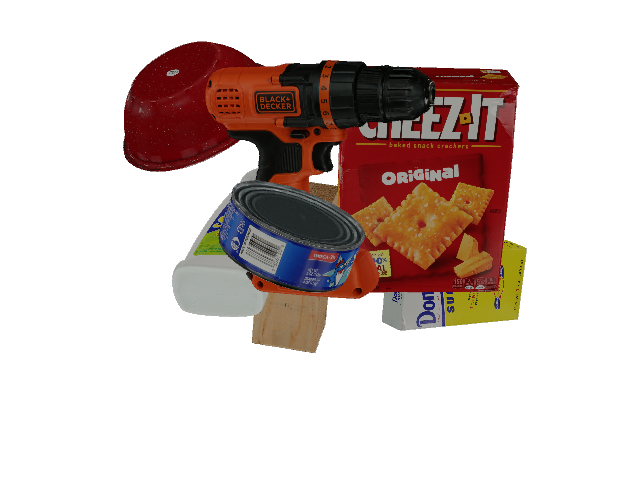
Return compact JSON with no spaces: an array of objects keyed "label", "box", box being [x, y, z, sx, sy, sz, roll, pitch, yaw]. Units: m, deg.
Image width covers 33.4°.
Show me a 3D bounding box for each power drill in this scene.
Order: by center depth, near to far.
[{"label":"power drill","box":[0.004,-0.050,0.848,0.185,0.188,0.057,3,19,22]}]

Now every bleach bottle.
[{"label":"bleach bottle","box":[-0.086,-0.015,1.215,0.102,0.068,0.250,3,35,9]}]

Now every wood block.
[{"label":"wood block","box":[-0.034,0.032,1.415,0.090,0.206,0.090,8,23,6]}]

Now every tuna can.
[{"label":"tuna can","box":[-0.018,-0.003,0.653,0.086,0.034,0.086,18,21,-7]}]

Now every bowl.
[{"label":"bowl","box":[-0.124,-0.137,0.995,0.162,0.055,0.162,-18,38,14]}]

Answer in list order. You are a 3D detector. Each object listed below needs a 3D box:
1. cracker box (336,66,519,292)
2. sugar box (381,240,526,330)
[{"label":"cracker box","box":[0.098,-0.056,1.035,0.164,0.214,0.072,1,21,-3]},{"label":"sugar box","box":[0.158,0.051,1.249,0.175,0.093,0.048,-4,14,-33]}]
